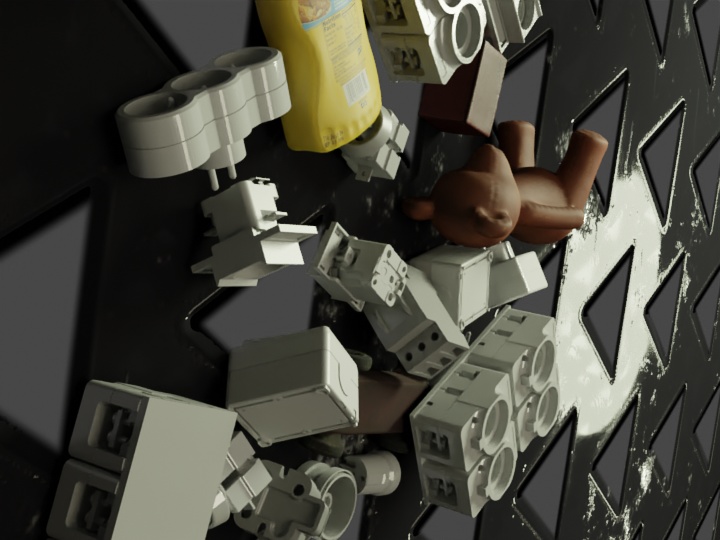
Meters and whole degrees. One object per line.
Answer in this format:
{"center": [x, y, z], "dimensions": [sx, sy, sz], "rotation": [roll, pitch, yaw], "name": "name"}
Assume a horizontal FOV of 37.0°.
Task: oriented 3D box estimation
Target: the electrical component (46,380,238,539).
{"center": [-0.147, 0.152, 0.686], "dimensions": [0.089, 0.062, 0.150], "rotation": [23, 79, -56], "name": "electrical component"}

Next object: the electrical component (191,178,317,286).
{"center": [-0.076, -0.026, 0.736], "dimensions": [0.042, 0.081, 0.063], "rotation": [-1, 71, -58], "name": "electrical component"}

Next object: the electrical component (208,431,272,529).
{"center": [-0.101, 0.150, 0.766], "dimensions": [0.055, 0.048, 0.066], "rotation": [-43, 109, -41], "name": "electrical component"}

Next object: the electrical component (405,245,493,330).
{"center": [0.084, 0.013, 1.008], "dimensions": [0.096, 0.061, 0.061], "rotation": [-24, 119, -62], "name": "electrical component"}

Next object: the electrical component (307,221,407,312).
{"center": [0.000, 0.000, 0.868], "dimensions": [0.081, 0.064, 0.042], "rotation": [47, 59, -51], "name": "electrical component"}

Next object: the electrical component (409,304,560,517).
{"center": [0.127, 0.130, 1.009], "dimensions": [0.186, 0.060, 0.105], "rotation": [-42, 133, -42], "name": "electrical component"}

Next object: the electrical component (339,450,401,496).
{"center": [0.007, 0.180, 0.952], "dimensions": [0.046, 0.040, 0.040], "rotation": [8, 92, -51], "name": "electrical component"}

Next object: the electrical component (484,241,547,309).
{"center": [0.140, -0.005, 1.086], "dimensions": [0.047, 0.066, 0.076], "rotation": [-14, 81, -55], "name": "electrical component"}

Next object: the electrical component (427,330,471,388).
{"center": [0.092, 0.094, 1.050], "dimensions": [0.066, 0.047, 0.076], "rotation": [34, 70, -55], "name": "electrical component"}

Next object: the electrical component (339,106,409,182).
{"center": [0.008, -0.106, 0.868], "dimensions": [0.055, 0.048, 0.066], "rotation": [42, 63, -62], "name": "electrical component"}

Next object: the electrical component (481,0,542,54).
{"center": [0.116, -0.269, 0.970], "dimensions": [0.078, 0.063, 0.121], "rotation": [-57, 141, -31], "name": "electrical component"}

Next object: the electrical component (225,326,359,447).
{"center": [-0.055, 0.084, 0.793], "dimensions": [0.061, 0.096, 0.061], "rotation": [57, 25, -47], "name": "electrical component"}

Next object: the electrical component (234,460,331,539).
{"center": [-0.060, 0.181, 0.821], "dimensions": [0.057, 0.078, 0.058], "rotation": [71, 39, -66], "name": "electrical component"}

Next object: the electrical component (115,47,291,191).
{"center": [-0.096, -0.089, 0.705], "dimensions": [0.138, 0.052, 0.073], "rotation": [-41, 131, -45], "name": "electrical component"}

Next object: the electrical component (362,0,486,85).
{"center": [0.049, -0.237, 0.878], "dimensions": [0.089, 0.062, 0.150], "rotation": [-57, 141, -31], "name": "electrical component"}
